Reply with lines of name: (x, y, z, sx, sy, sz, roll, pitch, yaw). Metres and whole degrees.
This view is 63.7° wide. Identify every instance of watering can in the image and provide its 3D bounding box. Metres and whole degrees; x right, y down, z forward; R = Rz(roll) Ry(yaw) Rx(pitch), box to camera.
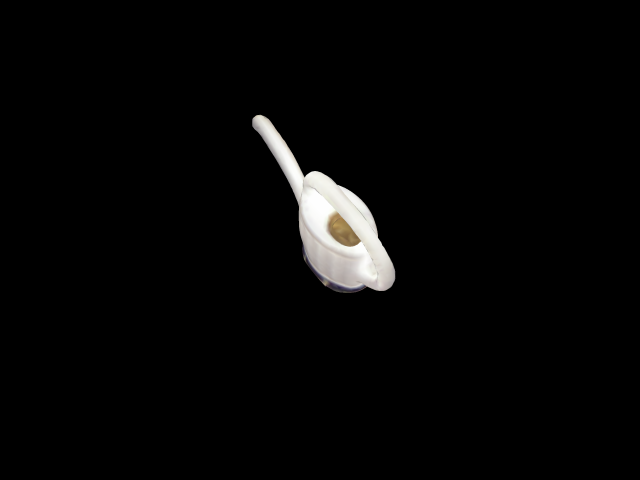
watering can: (0.003, -0.043, 0.850, 0.105, 0.352, 0.219, -32, -25, -16)
